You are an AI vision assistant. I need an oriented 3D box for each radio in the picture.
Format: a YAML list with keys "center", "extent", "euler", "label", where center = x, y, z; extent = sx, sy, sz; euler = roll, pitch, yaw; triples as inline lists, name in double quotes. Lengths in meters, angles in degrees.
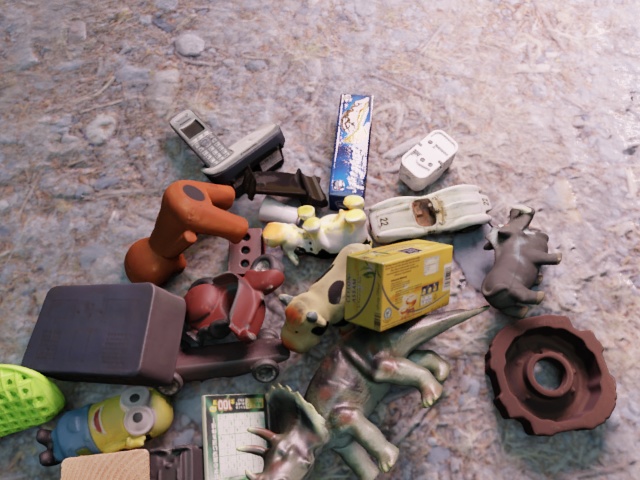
- center: [-0.307, 0.133, 0.766]
  extent: [0.230, 0.073, 0.131]
  euler: [-4, 65, 25]
  label: "radio"

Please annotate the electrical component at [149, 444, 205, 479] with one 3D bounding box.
- center: [-0.173, 0.338, 0.699]
  extent: [0.058, 0.114, 0.134]
  euler: [-12, 68, 11]
  label: "electrical component"

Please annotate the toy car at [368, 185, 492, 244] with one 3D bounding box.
- center: [0.180, -0.041, 0.873]
  extent: [0.202, 0.056, 0.073]
  euler: [-11, 69, -2]
  label: "toy car"

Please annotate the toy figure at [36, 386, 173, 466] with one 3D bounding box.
- center: [-0.298, 0.260, 0.756]
  extent: [0.180, 0.089, 0.082]
  euler: [-22, 85, 2]
  label: "toy figure"

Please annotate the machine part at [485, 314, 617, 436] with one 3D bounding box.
- center: [0.328, 0.195, 0.777]
  extent: [0.179, 0.056, 0.179]
  euler: [-1, 68, 2]
  label: "machine part"

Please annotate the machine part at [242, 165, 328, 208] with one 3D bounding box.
- center: [-0.056, -0.086, 0.879]
  extent: [0.139, 0.039, 0.084]
  euler: [5, 49, -22]
  label: "machine part"

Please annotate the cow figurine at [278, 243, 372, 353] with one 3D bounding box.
- center: [0.017, 0.085, 0.785]
  extent: [0.086, 0.127, 0.195]
  euler: [31, 70, 34]
  label: "cow figurine"

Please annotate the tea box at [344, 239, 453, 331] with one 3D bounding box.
- center: [0.115, 0.059, 0.765]
  extent: [0.068, 0.169, 0.098]
  euler: [12, 104, 45]
  label: "tea box"

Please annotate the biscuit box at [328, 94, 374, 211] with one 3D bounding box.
- center: [0.054, -0.149, 0.916]
  extent: [0.059, 0.062, 0.202]
  euler: [5, 68, 5]
  label: "biscuit box"

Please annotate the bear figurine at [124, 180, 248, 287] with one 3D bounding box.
- center: [-0.218, 0.007, 0.836]
  extent: [0.132, 0.195, 0.120]
  euler: [12, 32, -37]
  label: "bear figurine"

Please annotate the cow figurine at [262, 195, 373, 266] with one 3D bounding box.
- center: [-0.003, -0.003, 0.853]
  extent: [0.167, 0.098, 0.068]
  euler: [-13, 37, 3]
  label: "cow figurine"

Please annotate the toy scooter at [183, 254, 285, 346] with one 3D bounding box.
- center: [-0.130, 0.102, 0.772]
  extent: [0.184, 0.075, 0.135]
  euler: [-25, 41, 22]
  label: "toy scooter"

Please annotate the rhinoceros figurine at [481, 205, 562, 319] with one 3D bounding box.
- center: [0.300, 0.029, 0.824]
  extent: [0.112, 0.073, 0.190]
  euler: [25, 58, 9]
  label: "rhinoceros figurine"

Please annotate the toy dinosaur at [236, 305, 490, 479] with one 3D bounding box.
- center: [0.057, 0.199, 0.753]
  extent: [0.192, 0.131, 0.405]
  euler: [37, 66, 10]
  label: "toy dinosaur"

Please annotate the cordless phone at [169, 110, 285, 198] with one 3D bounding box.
- center: [-0.161, -0.178, 0.925]
  extent: [0.146, 0.088, 0.184]
  euler: [-39, 68, -12]
  label: "cordless phone"

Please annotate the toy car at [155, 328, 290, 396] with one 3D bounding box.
- center: [-0.144, 0.179, 0.785]
  extent: [0.202, 0.089, 0.053]
  euler: [-6, 113, -3]
  label: "toy car"
